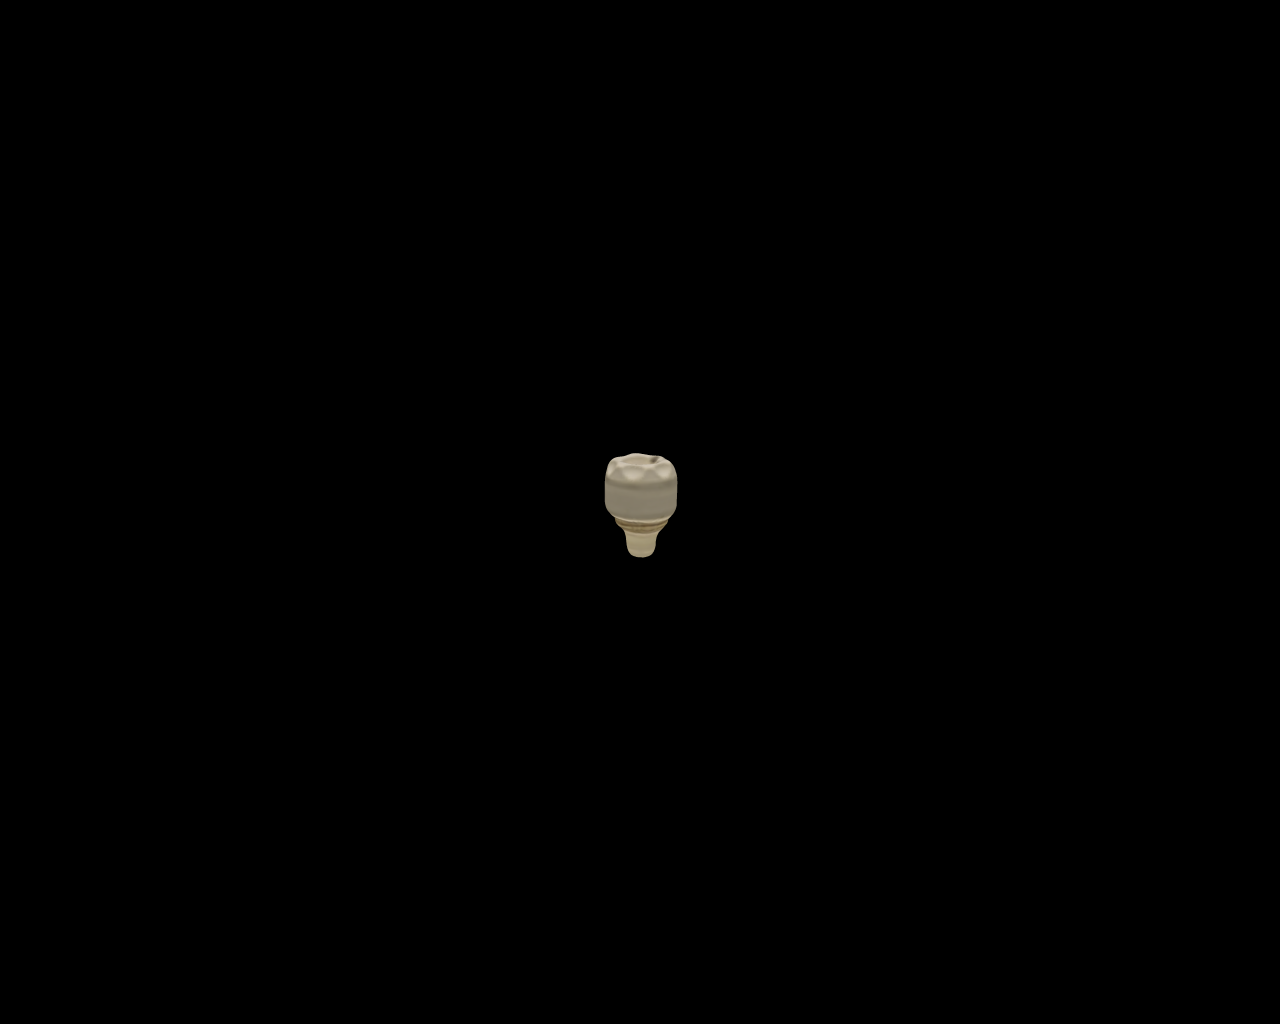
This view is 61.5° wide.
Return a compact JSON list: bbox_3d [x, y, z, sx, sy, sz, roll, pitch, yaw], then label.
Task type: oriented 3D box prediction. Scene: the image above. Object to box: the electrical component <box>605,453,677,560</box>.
[{"bbox_3d":[0.001,-0.003,0.650,0.043,0.062,0.043,0,16,0],"label":"electrical component"}]
